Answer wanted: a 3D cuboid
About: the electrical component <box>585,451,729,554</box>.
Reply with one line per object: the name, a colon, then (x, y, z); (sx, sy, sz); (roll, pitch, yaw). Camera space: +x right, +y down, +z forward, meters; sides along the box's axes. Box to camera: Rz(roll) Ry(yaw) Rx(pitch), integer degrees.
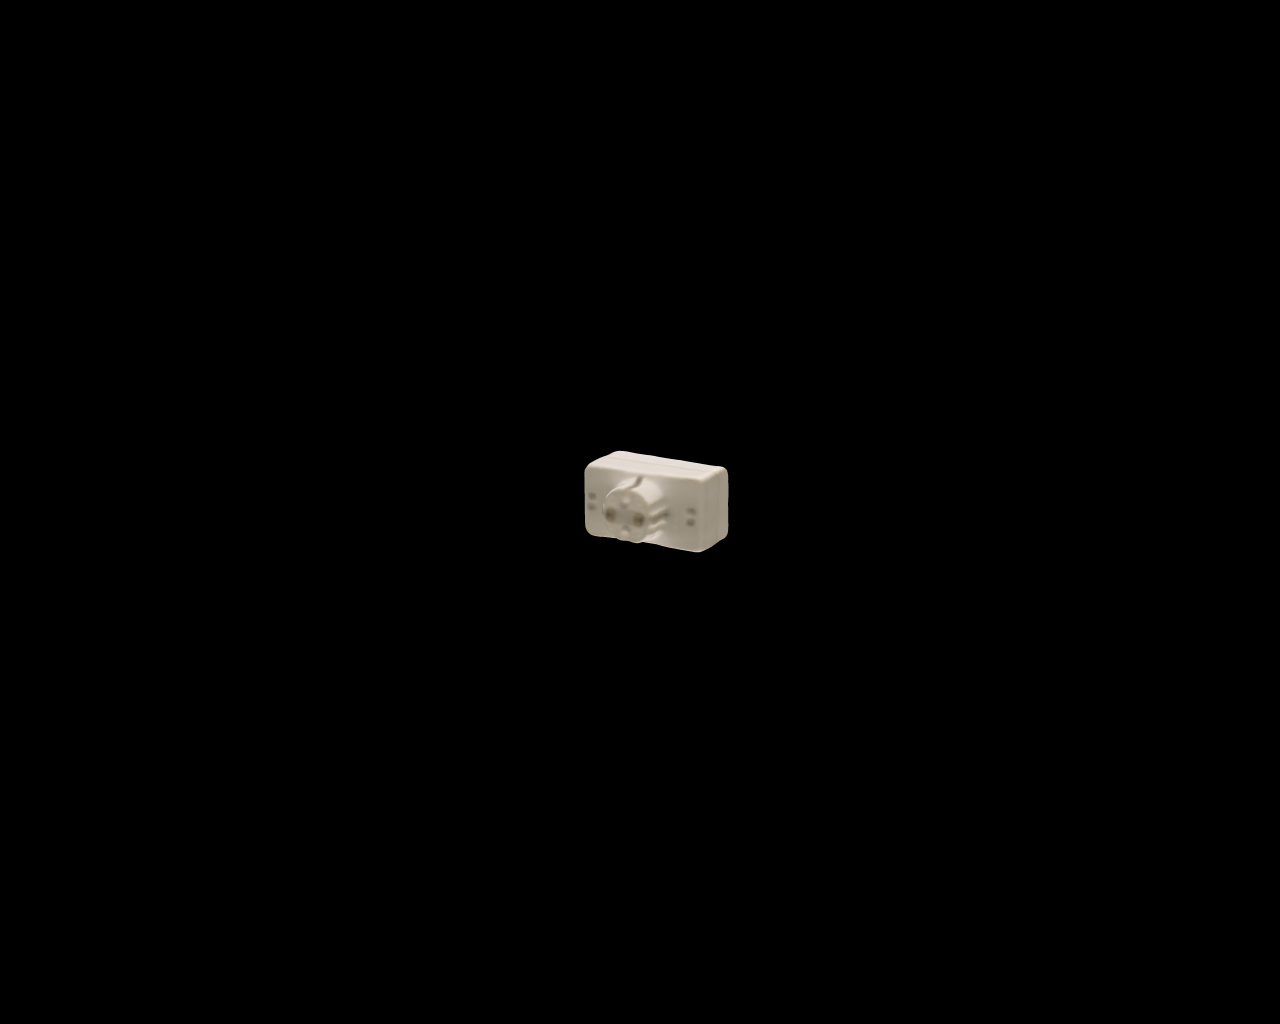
electrical component: (0.001, -0.003, 0.650); (0.083, 0.047, 0.076); (9, 19, 29)
